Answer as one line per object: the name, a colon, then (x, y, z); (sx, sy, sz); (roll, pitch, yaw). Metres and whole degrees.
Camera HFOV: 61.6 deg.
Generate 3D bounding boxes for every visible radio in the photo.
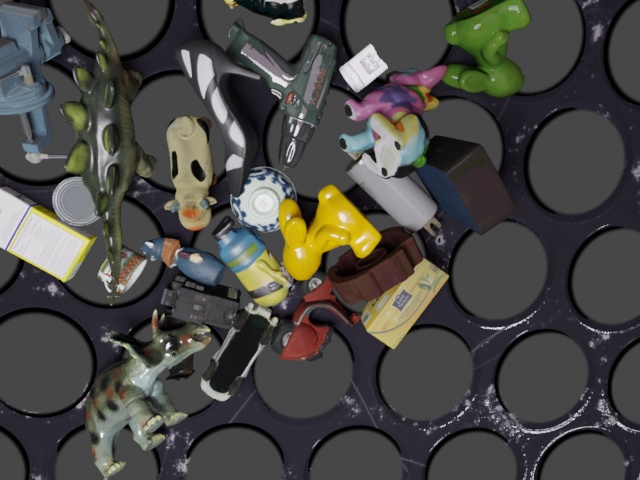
radio: (0.233, -0.098, 0.907); (0.073, 0.230, 0.131); (-35, 105, 5)

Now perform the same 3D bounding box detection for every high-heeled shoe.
high-heeled shoe: (-0.175, -0.192, 0.878); (0.145, 0.086, 0.248); (15, 117, 4)

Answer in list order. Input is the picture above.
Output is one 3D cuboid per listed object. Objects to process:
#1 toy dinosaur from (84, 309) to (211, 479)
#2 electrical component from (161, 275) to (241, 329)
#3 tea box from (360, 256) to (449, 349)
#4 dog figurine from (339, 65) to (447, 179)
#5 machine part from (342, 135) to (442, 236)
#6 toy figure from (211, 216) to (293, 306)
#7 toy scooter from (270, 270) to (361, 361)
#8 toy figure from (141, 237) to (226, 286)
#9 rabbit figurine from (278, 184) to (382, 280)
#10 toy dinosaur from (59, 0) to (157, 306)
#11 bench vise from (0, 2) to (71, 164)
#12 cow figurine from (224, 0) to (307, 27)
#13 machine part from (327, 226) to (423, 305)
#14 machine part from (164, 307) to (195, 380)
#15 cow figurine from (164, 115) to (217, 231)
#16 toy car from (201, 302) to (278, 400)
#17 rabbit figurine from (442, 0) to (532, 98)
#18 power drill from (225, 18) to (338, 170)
toy dinosaur: (-0.356, 0.289, 0.970); (0.405, 0.131, 0.192); (-44, 69, 25)
electrical component: (-0.211, 0.107, 0.957); (0.134, 0.115, 0.058); (16, 94, -7)
tea box: (0.153, 0.105, 1.002); (0.068, 0.098, 0.169); (36, 97, -10)
dog figurine: (0.150, -0.210, 0.900); (0.219, 0.192, 0.108); (-33, 146, -25)
machine part: (0.130, -0.094, 0.973); (0.243, 0.079, 0.079); (42, 94, -12)
toy figure: (-0.124, 0.041, 0.972); (0.089, 0.082, 0.180); (-37, 110, 21)
toy scooter: (-0.002, 0.156, 1.009); (0.135, 0.075, 0.183); (27, 92, -11)
toy figure: (-0.246, 0.033, 0.964); (0.155, 0.058, 0.064); (25, 122, 6)
rabbit figurine: (-0.002, -0.003, 0.937); (0.173, 0.122, 0.162); (-45, 125, 13)
toy dinosaur: (-0.340, -0.140, 0.858); (0.105, 0.198, 0.470); (-6, 99, -2)
bench vise: (-0.469, -0.241, 0.858); (0.129, 0.224, 0.240); (5, 130, -2)
cow figurine: (-0.104, -0.412, 0.900); (0.167, 0.068, 0.098); (2, 106, -5)
machine part: (0.097, 0.045, 0.951); (0.179, 0.179, 0.056); (-31, 104, 1)
machine part: (-0.259, 0.196, 1.009); (0.084, 0.039, 0.138); (4, 98, -12)
cow figurine: (-0.216, -0.113, 0.911); (0.086, 0.127, 0.194); (-4, 98, -2)
toy car: (-0.153, 0.209, 1.013); (0.073, 0.056, 0.201); (31, 95, -5)
rabbit figurine: (0.297, -0.317, 0.933); (0.159, 0.121, 0.170); (-32, 117, -1)
power drill: (-0.086, -0.262, 0.921); (0.207, 0.086, 0.232); (27, 97, -5)
